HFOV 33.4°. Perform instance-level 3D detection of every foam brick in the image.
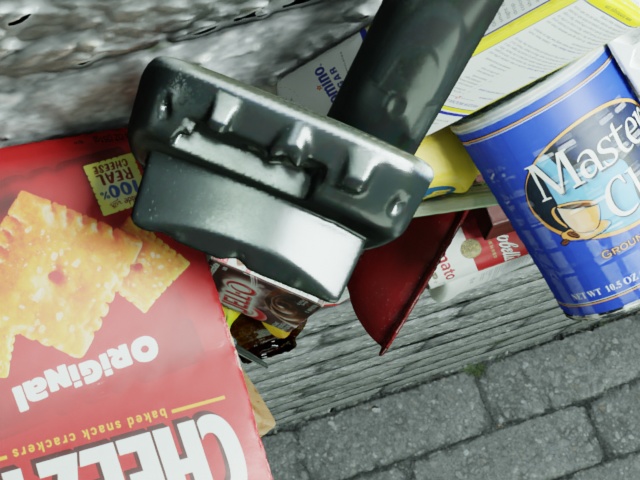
[{"bbox_3d":[0.170,-0.040,0.911,0.078,0.051,0.053,-17,166,-4],"label":"foam brick"}]

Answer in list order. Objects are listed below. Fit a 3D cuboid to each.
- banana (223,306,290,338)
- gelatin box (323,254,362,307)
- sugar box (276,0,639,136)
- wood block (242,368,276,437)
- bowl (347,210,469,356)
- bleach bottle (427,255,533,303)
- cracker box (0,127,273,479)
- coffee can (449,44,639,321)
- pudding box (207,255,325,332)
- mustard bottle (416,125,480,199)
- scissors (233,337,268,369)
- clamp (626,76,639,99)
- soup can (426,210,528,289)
[{"bbox_3d":[-0.061,0.055,0.952,0.037,0.069,0.197,12,180,16],"label":"banana"},{"bbox_3d":[0.020,0.035,1.050,0.089,0.030,0.073,-33,161,32],"label":"gelatin box"},{"bbox_3d":[0.071,-0.098,0.556,0.177,0.048,0.093,-23,166,32],"label":"sugar box"},{"bbox_3d":[-0.138,0.145,0.964,0.091,0.090,0.205,-40,152,9],"label":"wood block"},{"bbox_3d":[0.067,0.012,0.868,0.162,0.055,0.162,-59,176,-7],"label":"bowl"},{"bbox_3d":[0.225,-0.013,1.074,0.250,0.068,0.102,-19,168,-7],"label":"bleach bottle"},{"bbox_3d":[-0.131,0.058,0.536,0.164,0.214,0.072,-12,166,-25],"label":"cracker box"},{"bbox_3d":[0.156,-0.038,0.637,0.103,0.140,0.103,-32,-170,6],"label":"coffee can"},{"bbox_3d":[-0.046,0.030,0.818,0.090,0.039,0.114,22,158,-8],"label":"pudding box"},{"bbox_3d":[0.038,-0.045,0.687,0.191,0.058,0.096,-17,-177,-13],"label":"mustard bottle"},{"bbox_3d":[-0.080,0.099,0.964,0.016,0.096,0.201,-51,135,-2],"label":"scissors"},{"bbox_3d":[0.190,-0.078,0.807,0.172,0.039,0.120,-21,166,25],"label":"clamp"},{"bbox_3d":[0.134,-0.002,0.976,0.102,0.068,0.068,-20,167,8],"label":"soup can"}]
